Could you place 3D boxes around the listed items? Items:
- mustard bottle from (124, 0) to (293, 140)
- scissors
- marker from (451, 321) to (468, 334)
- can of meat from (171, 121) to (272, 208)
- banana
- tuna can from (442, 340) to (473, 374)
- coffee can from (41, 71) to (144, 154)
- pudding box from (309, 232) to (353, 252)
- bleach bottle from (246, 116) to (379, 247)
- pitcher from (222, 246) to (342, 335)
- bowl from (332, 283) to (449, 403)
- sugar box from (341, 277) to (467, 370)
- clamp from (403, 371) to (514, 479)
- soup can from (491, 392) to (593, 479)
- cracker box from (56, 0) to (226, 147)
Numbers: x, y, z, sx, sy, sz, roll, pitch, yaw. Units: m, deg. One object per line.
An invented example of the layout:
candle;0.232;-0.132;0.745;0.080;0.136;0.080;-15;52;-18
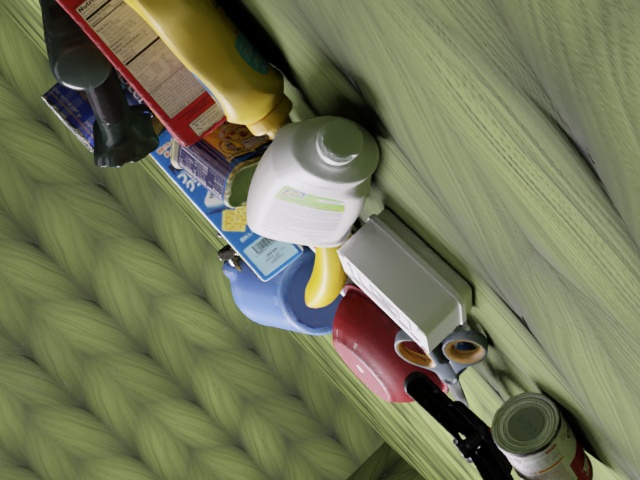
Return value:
mustard bottle;-0.082;-0.150;0.836;0.191;0.058;0.096;49;-171;-24
scissors;0.144;0.130;1.060;0.096;0.016;0.201;-12;147;30
marker;0.101;0.058;1.061;0.121;0.020;0.020;38;169;46
can of meat;-0.077;-0.081;1.020;0.084;0.101;0.057;39;135;30
banana;0.004;0.007;1.109;0.070;0.037;0.198;35;145;39
tuna can;0.124;0.106;1.126;0.086;0.033;0.086;46;172;8
coffee can;-0.252;-0.183;1.300;0.103;0.140;0.103;46;173;7
pudding box;-0.005;-0.018;1.186;0.113;0.039;0.090;49;173;-1
bleach bottle;0.002;-0.048;0.850;0.102;0.068;0.251;7;170;-9
pitcher;-0.021;0.063;1.415;0.145;0.149;0.243;65;166;-9
bowl;0.064;0.124;1.156;0.162;0.055;0.162;45;167;13
sugar box;0.087;0.095;1.232;0.176;0.048;0.093;50;171;-1
clamp;0.148;0.194;1.068;0.164;0.036;0.210;52;-175;9
soup can;0.208;0.197;1.000;0.069;0.068;0.102;38;168;49
cracker box;-0.167;-0.194;0.937;0.213;0.072;0.164;49;-175;-22
